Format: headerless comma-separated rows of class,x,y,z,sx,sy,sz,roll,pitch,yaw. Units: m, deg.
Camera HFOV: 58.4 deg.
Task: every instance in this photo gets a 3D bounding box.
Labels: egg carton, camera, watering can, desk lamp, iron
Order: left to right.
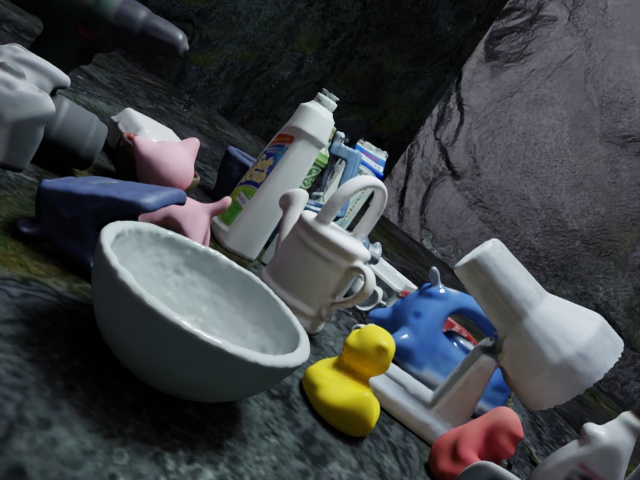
camera,-0.297,-0.134,0.611,0.137,0.100,0.142,28,11,-34
egg carton,-0.260,-0.139,0.872,0.108,0.069,0.149,26,13,-44
watering can,0.005,0.002,0.683,0.172,0.194,0.101,37,9,15
iron,0.200,0.146,0.792,0.259,0.141,0.118,31,10,-22
desk lamp,0.175,0.120,0.615,0.203,0.213,0.118,35,9,7

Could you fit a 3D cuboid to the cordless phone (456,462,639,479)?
cordless phone,0.188,0.186,0.406,0.147,0.185,0.094,36,9,12

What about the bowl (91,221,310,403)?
bowl,-0.094,0.061,0.406,0.167,0.074,0.167,33,9,-6

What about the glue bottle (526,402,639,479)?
glue bottle,0.279,0.223,0.577,0.078,0.173,0.037,36,9,9

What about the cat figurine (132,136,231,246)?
cat figurine,-0.161,-0.057,0.644,0.128,0.117,0.067,34,9,-3

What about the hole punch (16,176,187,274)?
hole punch,-0.183,-0.027,0.495,0.101,0.091,0.109,34,9,-1

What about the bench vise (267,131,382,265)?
bench vise,0.023,-0.052,0.946,0.208,0.219,0.121,32,9,-14

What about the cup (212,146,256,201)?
cup,-0.142,-0.098,0.997,0.092,0.095,0.117,30,10,-24

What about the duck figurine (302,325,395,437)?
duck figurine,0.036,0.120,0.525,0.078,0.086,0.104,32,9,-13

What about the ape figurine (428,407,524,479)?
ape figurine,0.150,0.194,0.525,0.078,0.092,0.076,25,13,-45

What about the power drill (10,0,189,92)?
power drill,-0.309,-0.230,0.723,0.230,0.208,0.075,33,9,-5
